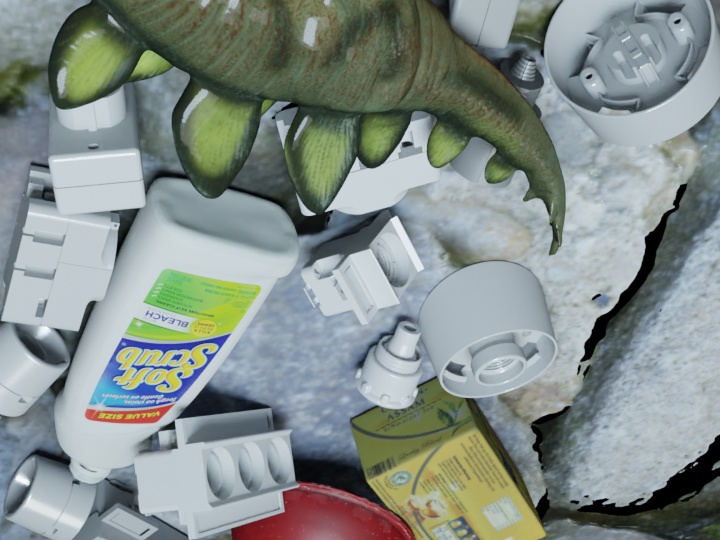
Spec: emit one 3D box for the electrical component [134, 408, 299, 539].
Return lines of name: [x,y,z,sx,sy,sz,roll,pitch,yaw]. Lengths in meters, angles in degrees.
electrical component: [-0.102,0.143,0.768,0.063,0.078,0.121,-11,172,23]

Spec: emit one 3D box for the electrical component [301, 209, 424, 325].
electrical component: [0.000,0.000,0.709,0.064,0.081,0.042,-17,111,35]

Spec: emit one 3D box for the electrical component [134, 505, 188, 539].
electrical component: [-0.172,0.247,0.873,0.062,0.061,0.096,-35,129,14]

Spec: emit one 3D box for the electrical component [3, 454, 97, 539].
electrical component: [-0.231,0.168,0.797,0.047,0.055,0.055,31,115,-30]

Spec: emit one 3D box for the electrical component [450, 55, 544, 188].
electrical component: [0.090,-0.097,0.673,0.043,0.043,0.081,7,126,-21]

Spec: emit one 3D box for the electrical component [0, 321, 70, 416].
electrical component: [-0.226,0.060,0.709,0.047,0.055,0.055,-41,128,14]

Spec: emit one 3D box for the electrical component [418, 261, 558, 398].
electrical component: [0.096,0.048,0.798,0.099,0.064,0.099,-10,144,-8]

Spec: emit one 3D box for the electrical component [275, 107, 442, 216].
electrical component: [0.000,-0.073,0.663,0.089,0.050,0.055,-16,131,-2]

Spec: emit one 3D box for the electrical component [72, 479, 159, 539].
electrical component: [-0.199,0.199,0.824,0.081,0.063,0.042,-37,129,16]

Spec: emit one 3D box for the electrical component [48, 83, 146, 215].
electrical component: [-0.147,-0.086,0.590,0.047,0.083,0.075,-6,130,-10]

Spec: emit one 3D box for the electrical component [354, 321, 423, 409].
electrical component: [0.026,0.067,0.792,0.048,0.048,0.062,9,119,-22]

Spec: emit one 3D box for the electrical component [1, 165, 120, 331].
electrical component: [-0.184,-0.012,0.663,0.056,0.050,0.089,10,125,-23]

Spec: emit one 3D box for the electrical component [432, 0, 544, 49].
electrical component: [0.087,-0.172,0.608,0.076,0.047,0.083,2,128,-17]

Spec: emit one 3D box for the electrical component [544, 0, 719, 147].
electrical component: [0.165,-0.125,0.638,0.099,0.099,0.064,-34,135,13]
